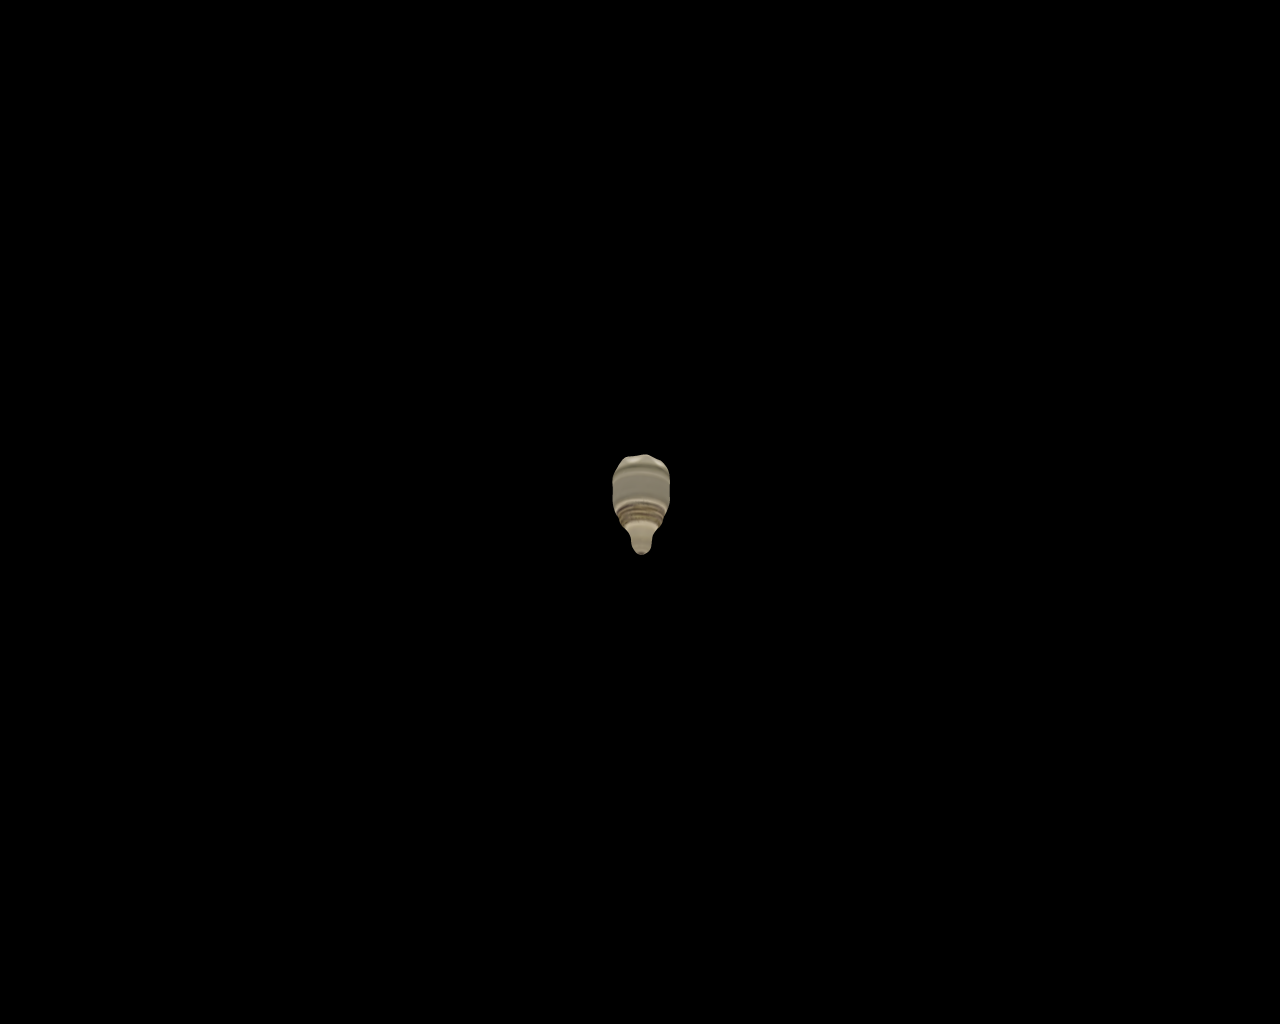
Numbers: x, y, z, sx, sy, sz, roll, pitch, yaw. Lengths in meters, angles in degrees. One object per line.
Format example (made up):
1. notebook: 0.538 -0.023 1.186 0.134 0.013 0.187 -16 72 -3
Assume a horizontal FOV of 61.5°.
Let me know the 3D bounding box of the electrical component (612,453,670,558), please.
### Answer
1. electrical component: 0.001 -0.003 0.650 0.035 0.061 0.035 0 -25 0
